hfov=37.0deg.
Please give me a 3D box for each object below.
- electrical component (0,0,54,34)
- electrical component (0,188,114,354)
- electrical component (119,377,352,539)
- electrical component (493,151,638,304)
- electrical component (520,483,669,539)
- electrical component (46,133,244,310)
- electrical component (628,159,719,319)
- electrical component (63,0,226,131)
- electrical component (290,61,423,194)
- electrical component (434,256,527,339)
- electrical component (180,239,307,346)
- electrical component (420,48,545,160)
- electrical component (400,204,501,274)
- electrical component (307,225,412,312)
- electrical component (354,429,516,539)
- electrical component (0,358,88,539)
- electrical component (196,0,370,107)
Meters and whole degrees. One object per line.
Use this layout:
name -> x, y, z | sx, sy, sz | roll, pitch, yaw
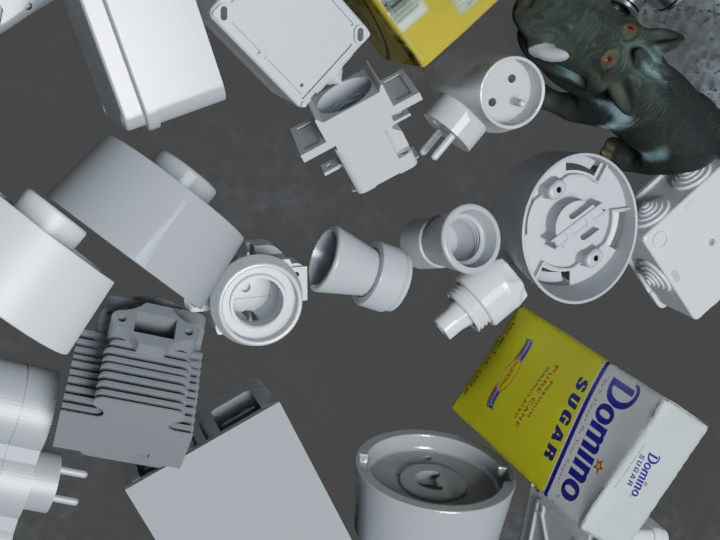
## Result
electrical component -> -0.216, -0.162, 0.574 | 0.077, 0.043, 0.079 | -34, 113, -9
electrical component -> -0.186, -0.010, 0.594 | 0.108, 0.108, 0.060 | 41, 82, -24
electrical component -> -0.068, 0.176, 0.711 | 0.105, 0.060, 0.186 | -29, 112, -11
electrical component -> 0.140, -0.032, 0.728 | 0.099, 0.064, 0.099 | -5, 106, -18
electrical component -> 0.162, 0.214, 0.779 | 0.056, 0.109, 0.108 | 5, 103, -18
electrical component -> -0.116, -0.033, 0.613 | 0.108, 0.108, 0.060 | 40, 83, -24
electrical component -> 0.240, -0.025, 0.774 | 0.100, 0.048, 0.099 | -42, 114, -5
electrical component -> -0.126, -0.139, 0.594 | 0.057, 0.078, 0.113 | -23, 111, -16
electrical component -> 0.002, -0.086, 0.668 | 0.081, 0.042, 0.063 | -28, 124, 4
electrical component -> 0.079, 0.021, 0.732 | 0.062, 0.043, 0.043 | -40, 114, -5
electrical component -> -0.068, 0.014, 0.668 | 0.078, 0.057, 0.058 | -5, 106, -19
electrical component -> 0.067, -0.101, 0.675 | 0.043, 0.077, 0.079 | 40, 89, -25
electrical component -> 0.055, -0.019, 0.699 | 0.044, 0.065, 0.044 | 1, 88, -28
electrical component -> 0.000, 0.000, 0.696 | 0.055, 0.045, 0.045 | 19, 98, -24
electrical component -> 0.046, 0.160, 0.725 | 0.108, 0.108, 0.060 | 0, 110, -20
electrical component -> -0.204, 0.126, 0.652 | 0.074, 0.052, 0.138 | 17, 99, -23
electrical component -> -0.046, -0.144, 0.635 | 0.061, 0.061, 0.096 | -48, 122, -2
